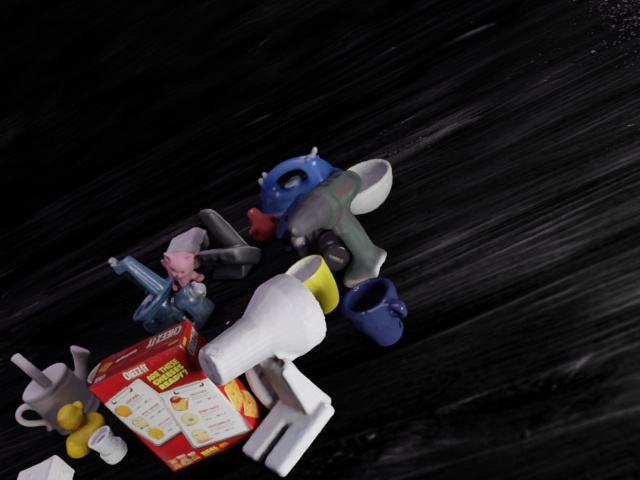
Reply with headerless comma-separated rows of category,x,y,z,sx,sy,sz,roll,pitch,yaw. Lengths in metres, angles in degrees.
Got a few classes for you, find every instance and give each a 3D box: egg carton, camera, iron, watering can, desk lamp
egg carton,-0.359,0.029,1.558,0.107,0.069,0.150,-25,27,13
camera,0.011,0.004,1.176,0.143,0.101,0.136,-26,27,12
iron,-0.074,-0.143,1.469,0.257,0.142,0.119,-17,30,27
watering can,-0.543,0.293,1.165,0.100,0.194,0.173,-12,33,34
desk lamp,-0.066,0.185,0.824,0.117,0.214,0.203,3,43,48

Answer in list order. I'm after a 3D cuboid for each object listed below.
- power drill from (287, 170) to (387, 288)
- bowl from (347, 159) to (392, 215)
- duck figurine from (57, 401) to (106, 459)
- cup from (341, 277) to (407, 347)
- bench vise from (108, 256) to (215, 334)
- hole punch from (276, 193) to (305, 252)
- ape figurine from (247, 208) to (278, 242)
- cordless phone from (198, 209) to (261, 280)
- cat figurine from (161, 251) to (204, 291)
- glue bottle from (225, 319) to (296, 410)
power drill,0.039,-0.018,1.063,0.075,0.209,0.230,-12,33,34
bowl,0.098,-0.109,1.304,0.167,0.075,0.167,-25,28,14
duck figurine,-0.467,0.357,1.097,0.077,0.086,0.104,-27,27,10
cup,0.101,0.121,0.891,0.117,0.095,0.092,4,44,49
bench vise,-0.344,0.102,1.249,0.207,0.220,0.121,-25,28,13
hole punch,-0.060,-0.043,1.341,0.101,0.091,0.108,-25,28,14
ape figurine,-0.147,-0.043,1.431,0.078,0.092,0.076,-34,27,-4
cordless phone,-0.240,0.001,1.351,0.147,0.185,0.094,-9,35,38
cat figurine,-0.351,0.069,1.428,0.127,0.118,0.067,0,41,46
glue bottle,-0.096,0.187,0.898,0.078,0.173,0.037,-39,28,-14
